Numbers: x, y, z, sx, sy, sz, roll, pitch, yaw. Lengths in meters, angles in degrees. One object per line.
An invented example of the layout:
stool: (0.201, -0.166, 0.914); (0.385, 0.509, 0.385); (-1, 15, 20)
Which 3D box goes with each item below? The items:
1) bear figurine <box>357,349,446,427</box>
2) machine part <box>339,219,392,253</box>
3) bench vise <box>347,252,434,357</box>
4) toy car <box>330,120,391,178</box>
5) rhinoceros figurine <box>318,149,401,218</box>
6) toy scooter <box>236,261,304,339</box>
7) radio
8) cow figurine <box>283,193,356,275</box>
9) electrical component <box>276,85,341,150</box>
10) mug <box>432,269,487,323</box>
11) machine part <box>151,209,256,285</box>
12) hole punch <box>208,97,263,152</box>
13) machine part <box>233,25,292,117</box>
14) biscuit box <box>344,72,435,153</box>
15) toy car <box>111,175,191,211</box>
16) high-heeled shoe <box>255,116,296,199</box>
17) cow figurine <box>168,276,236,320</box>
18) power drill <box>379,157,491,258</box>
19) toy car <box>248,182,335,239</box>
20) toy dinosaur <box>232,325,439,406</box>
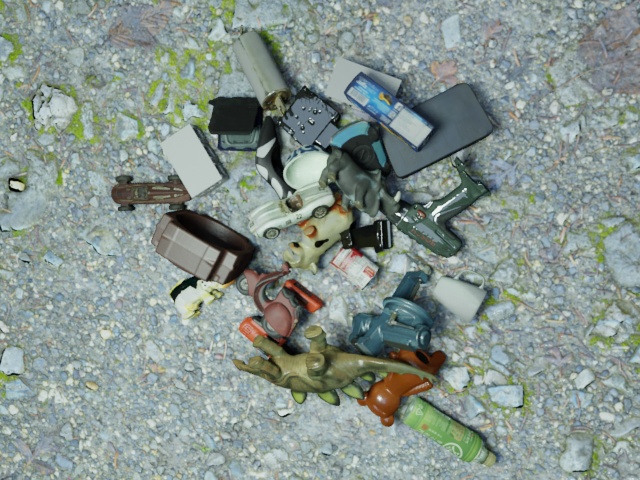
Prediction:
bear figurine: (0.185, 0.324, 1.241); (0.120, 0.132, 0.195); (37, 117, 6)
machine part: (0.109, -0.006, 1.220); (0.139, 0.039, 0.084); (-4, 103, -31)
bench vise: (0.172, 0.155, 1.202); (0.128, 0.224, 0.240); (43, 64, -23)
toy car: (0.092, -0.203, 1.202); (0.109, 0.103, 0.161); (-26, 125, 15)
rhinoceros figurine: (0.088, -0.113, 1.146); (0.190, 0.073, 0.112); (38, 67, -11)
toy scooter: (-0.097, 0.125, 1.214); (0.135, 0.075, 0.184); (-38, 84, 19)
radio: (0.251, -0.241, 1.194); (0.230, 0.073, 0.131); (-26, 89, 9)
cow figurine: (-0.003, -0.004, 1.237); (0.195, 0.127, 0.086); (-36, 44, -5)
electrical component: (-0.017, -0.270, 1.240); (0.134, 0.058, 0.115); (39, 101, 5)
mug: (0.314, 0.116, 1.207); (0.107, 0.081, 0.109); (27, 104, 16)
machine part: (-0.264, 0.014, 1.227); (0.201, 0.201, 0.087); (30, 101, 5)
hole punch: (-0.192, -0.270, 1.262); (0.142, 0.092, 0.116); (2, 63, 11)
machine part: (-0.133, -0.383, 1.222); (0.079, 0.079, 0.243); (-30, 76, 10)
biscuit box: (0.147, -0.271, 1.141); (0.203, 0.063, 0.059); (40, 98, 9)
toy car: (-0.417, -0.114, 1.318); (0.202, 0.053, 0.089); (1, 91, 10)
high-heeled shoe: (-0.072, -0.159, 1.247); (0.145, 0.086, 0.248); (4, 100, 7)
cow figurine: (-0.286, 0.113, 1.310); (0.167, 0.068, 0.098); (-38, 82, 9)
power drill: (0.255, -0.086, 1.193); (0.232, 0.086, 0.207); (44, 103, 1)
toy car: (-0.064, -0.066, 1.183); (0.202, 0.056, 0.074); (-23, 48, -3)
toy dinosaur: (0.011, 0.280, 1.174); (0.472, 0.105, 0.198); (-6, 137, 27)
